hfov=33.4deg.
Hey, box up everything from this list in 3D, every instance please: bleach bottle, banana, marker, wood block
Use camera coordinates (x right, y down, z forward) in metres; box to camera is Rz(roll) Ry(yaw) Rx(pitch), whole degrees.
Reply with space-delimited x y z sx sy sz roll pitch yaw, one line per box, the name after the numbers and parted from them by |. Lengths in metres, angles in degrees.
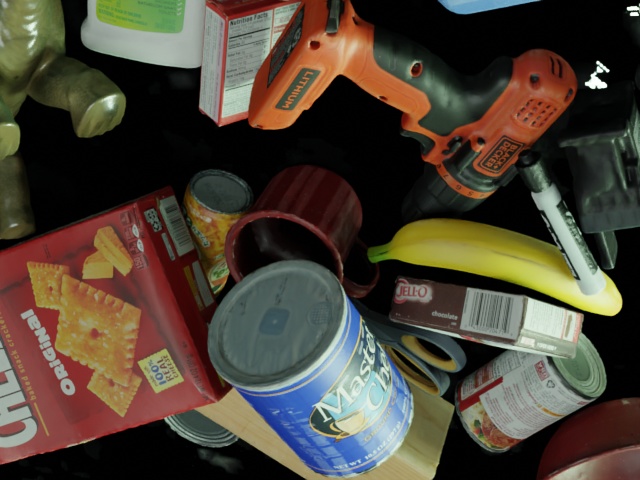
-0.107 -0.241 0.691 0.102 0.068 0.251 13 126 10 | bleach bottle
0.137 0.017 0.770 0.197 0.037 0.070 14 167 -6 | banana
0.162 -0.012 0.718 0.020 0.020 0.121 -16 122 30 | marker
-0.002 0.139 0.912 0.206 0.090 0.091 33 129 -4 | wood block

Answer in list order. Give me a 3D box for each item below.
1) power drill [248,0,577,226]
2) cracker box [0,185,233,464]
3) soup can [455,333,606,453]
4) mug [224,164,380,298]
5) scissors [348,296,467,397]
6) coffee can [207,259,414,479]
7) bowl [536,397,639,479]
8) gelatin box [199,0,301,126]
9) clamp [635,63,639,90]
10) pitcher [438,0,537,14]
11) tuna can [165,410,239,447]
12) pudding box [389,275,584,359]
0.050 -0.082 0.721 0.187 0.057 0.185 18 137 -19 | power drill
-0.188 0.071 0.838 0.214 0.072 0.164 -19 96 20 | cracker box
0.165 0.116 0.843 0.068 0.068 0.102 41 128 -11 | soup can
-0.005 0.001 0.815 0.117 0.081 0.093 30 130 -1 | mug
0.041 0.056 0.867 0.201 0.016 0.096 44 149 -12 | scissors
-0.004 0.095 0.768 0.103 0.102 0.140 -6 141 25 | coffee can
0.238 0.167 0.836 0.162 0.055 0.162 -5 147 -3 | bowl
-0.045 -0.130 0.739 0.030 0.073 0.089 42 140 35 | gelatin box
0.282 -0.106 0.591 0.164 0.036 0.210 16 168 3 | clamp
0.167 -0.209 0.567 0.243 0.144 0.149 -8 85 30 | pitcher
-0.106 0.151 0.997 0.086 0.033 0.086 11 128 14 | tuna can
0.121 0.056 0.784 0.114 0.089 0.039 10 87 42 | pudding box
